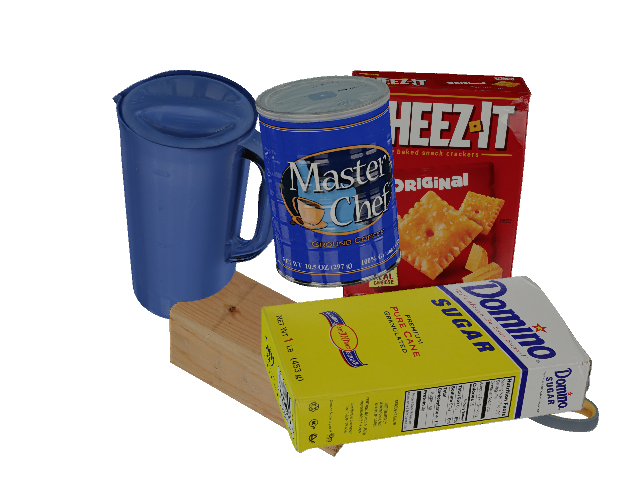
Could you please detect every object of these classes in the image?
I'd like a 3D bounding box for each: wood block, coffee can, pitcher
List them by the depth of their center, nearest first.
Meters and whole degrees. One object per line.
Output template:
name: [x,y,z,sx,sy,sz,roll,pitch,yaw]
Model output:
coffee can: [0.008,-0.048,0.836,0.103,0.140,0.103,-5,23,2]
pitcher: [-0.126,-0.034,1.069,0.144,0.243,0.149,-7,42,-17]
wood block: [-0.046,0.119,1.100,0.206,0.090,0.090,27,48,20]

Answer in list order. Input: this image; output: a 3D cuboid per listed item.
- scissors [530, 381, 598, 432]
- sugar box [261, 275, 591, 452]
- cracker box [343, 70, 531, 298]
scissors: [0.151,0.116,0.945,0.202,0.016,0.096,19,32,21]
sugar box: [0.059,0.069,0.633,0.176,0.048,0.093,-9,34,-11]
cracker box: [0.106,-0.047,1.015,0.164,0.214,0.072,2,21,0]
